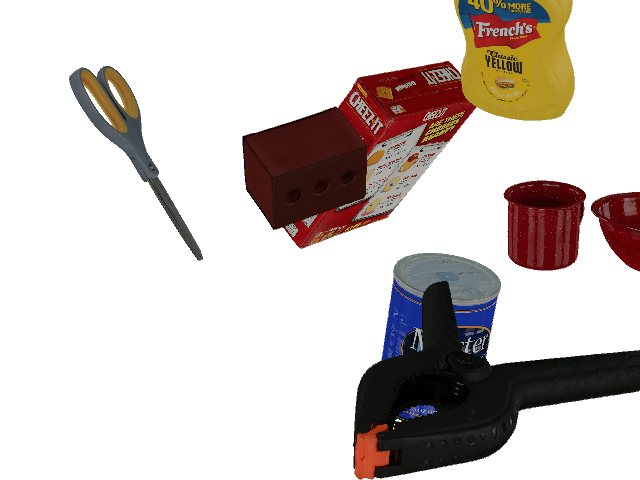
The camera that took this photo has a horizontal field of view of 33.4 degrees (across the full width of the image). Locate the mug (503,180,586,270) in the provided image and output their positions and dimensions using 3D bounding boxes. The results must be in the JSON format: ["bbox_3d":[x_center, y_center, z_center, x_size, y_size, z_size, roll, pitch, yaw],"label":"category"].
[{"bbox_3d":[0.269,-0.020,1.254,0.117,0.081,0.093,-23,30,-38],"label":"mug"}]

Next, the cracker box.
[{"bbox_3d":[0.059,-0.098,1.199,0.163,0.072,0.214,-19,-26,-45],"label":"cracker box"}]

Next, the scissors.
[{"bbox_3d":[-0.160,-0.080,0.983,0.016,0.201,0.096,-26,27,19],"label":"scissors"}]

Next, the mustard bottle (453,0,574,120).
[{"bbox_3d":[0.159,-0.187,0.882,0.096,0.058,0.191,18,-34,26],"label":"mustard bottle"}]

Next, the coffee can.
[{"bbox_3d":[0.113,0.096,1.041,0.103,0.140,0.103,6,23,-3],"label":"coffee can"}]

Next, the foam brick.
[{"bbox_3d":[-0.011,-0.052,0.769,0.078,0.053,0.051,-21,48,-19],"label":"foam brick"}]

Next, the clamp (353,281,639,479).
[{"bbox_3d":[0.081,0.083,0.649,0.209,0.036,0.165,-20,31,-41],"label":"clamp"}]

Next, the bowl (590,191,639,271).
[{"bbox_3d":[0.346,-0.003,1.046,0.162,0.055,0.162,0,17,0],"label":"bowl"}]
